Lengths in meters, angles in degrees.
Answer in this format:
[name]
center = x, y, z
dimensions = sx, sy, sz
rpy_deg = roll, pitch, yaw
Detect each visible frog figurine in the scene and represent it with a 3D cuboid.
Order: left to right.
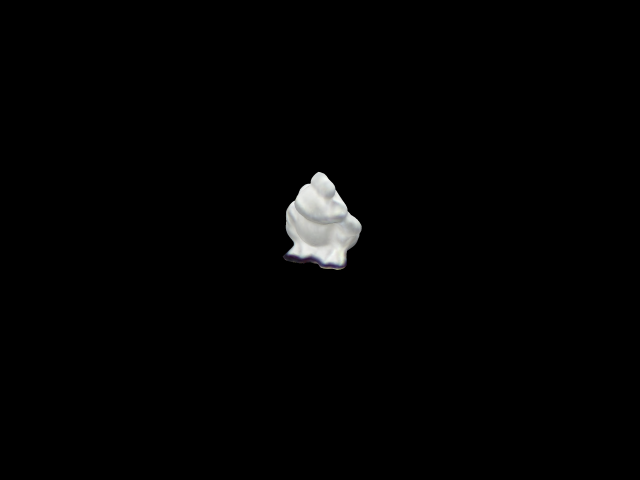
[frog figurine]
center = 0.003, -0.043, 0.850
dimensions = 0.138, 0.156, 0.124
rpy_deg = 23, 33, 40
